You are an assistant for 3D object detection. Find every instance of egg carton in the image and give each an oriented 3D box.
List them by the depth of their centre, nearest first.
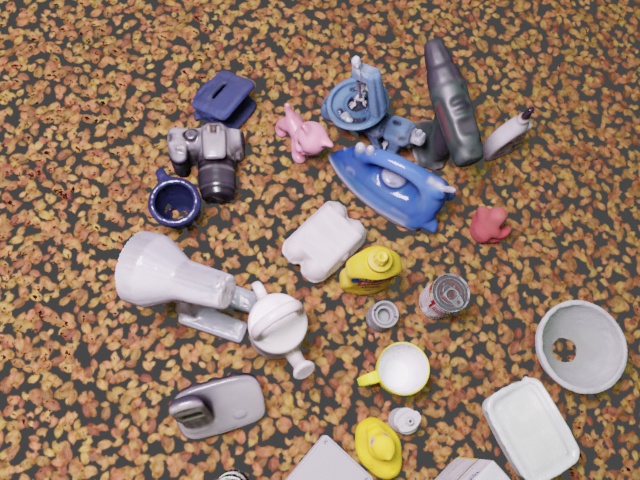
[{"bbox_3d":[0.010,0.004,1.063,0.107,0.069,0.150,43,75,7],"label":"egg carton"}]

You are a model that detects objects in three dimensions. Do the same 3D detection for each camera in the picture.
[{"bbox_3d":[-0.210,-0.143,1.068,0.143,0.101,0.137,-4,74,-6],"label":"camera"}]

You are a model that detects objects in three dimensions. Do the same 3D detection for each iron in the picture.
[{"bbox_3d":[0.133,-0.123,1.073,0.258,0.141,0.119,29,74,3],"label":"iron"}]

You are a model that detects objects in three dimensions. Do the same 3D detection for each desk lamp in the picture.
[{"bbox_3d":[-0.211,0.079,0.946,0.203,0.213,0.118,18,73,0],"label":"desk lamp"}]

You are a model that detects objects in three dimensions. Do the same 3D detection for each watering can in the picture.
[{"bbox_3d":[-0.064,0.145,0.951,0.173,0.194,0.101,38,74,6],"label":"watering can"}]

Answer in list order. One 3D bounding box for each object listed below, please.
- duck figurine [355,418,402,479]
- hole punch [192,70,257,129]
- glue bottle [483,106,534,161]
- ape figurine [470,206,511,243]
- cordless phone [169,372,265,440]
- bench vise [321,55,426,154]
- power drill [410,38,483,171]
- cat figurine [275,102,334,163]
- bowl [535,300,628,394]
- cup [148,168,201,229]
[{"bbox_3d":[0.104,0.352,0.964,0.077,0.086,0.104,-23,77,-11],"label":"duck figurine"},{"bbox_3d":[-0.189,-0.274,1.112,0.101,0.091,0.109,35,74,5],"label":"hole punch"},{"bbox_3d":[0.373,-0.211,1.105,0.078,0.173,0.037,-21,77,-11],"label":"glue bottle"},{"bbox_3d":[0.329,-0.035,1.093,0.076,0.092,0.078,-27,78,-12],"label":"ape figurine"},{"bbox_3d":[-0.164,0.262,0.913,0.148,0.185,0.094,-17,76,-10],"label":"cordless phone"},{"bbox_3d":[0.108,-0.257,1.068,0.207,0.219,0.121,12,73,-2],"label":"bench vise"},{"bbox_3d":[0.226,-0.229,1.077,0.076,0.208,0.229,-18,76,-10],"label":"power drill"},{"bbox_3d":[-0.031,-0.207,1.094,0.067,0.117,0.127,-33,79,-13],"label":"cat figurine"},{"bbox_3d":[0.463,0.197,1.048,0.167,0.074,0.167,1,74,-5],"label":"bowl"},{"bbox_3d":[-0.265,-0.067,1.044,0.092,0.095,0.117,-27,78,-12],"label":"cup"}]
